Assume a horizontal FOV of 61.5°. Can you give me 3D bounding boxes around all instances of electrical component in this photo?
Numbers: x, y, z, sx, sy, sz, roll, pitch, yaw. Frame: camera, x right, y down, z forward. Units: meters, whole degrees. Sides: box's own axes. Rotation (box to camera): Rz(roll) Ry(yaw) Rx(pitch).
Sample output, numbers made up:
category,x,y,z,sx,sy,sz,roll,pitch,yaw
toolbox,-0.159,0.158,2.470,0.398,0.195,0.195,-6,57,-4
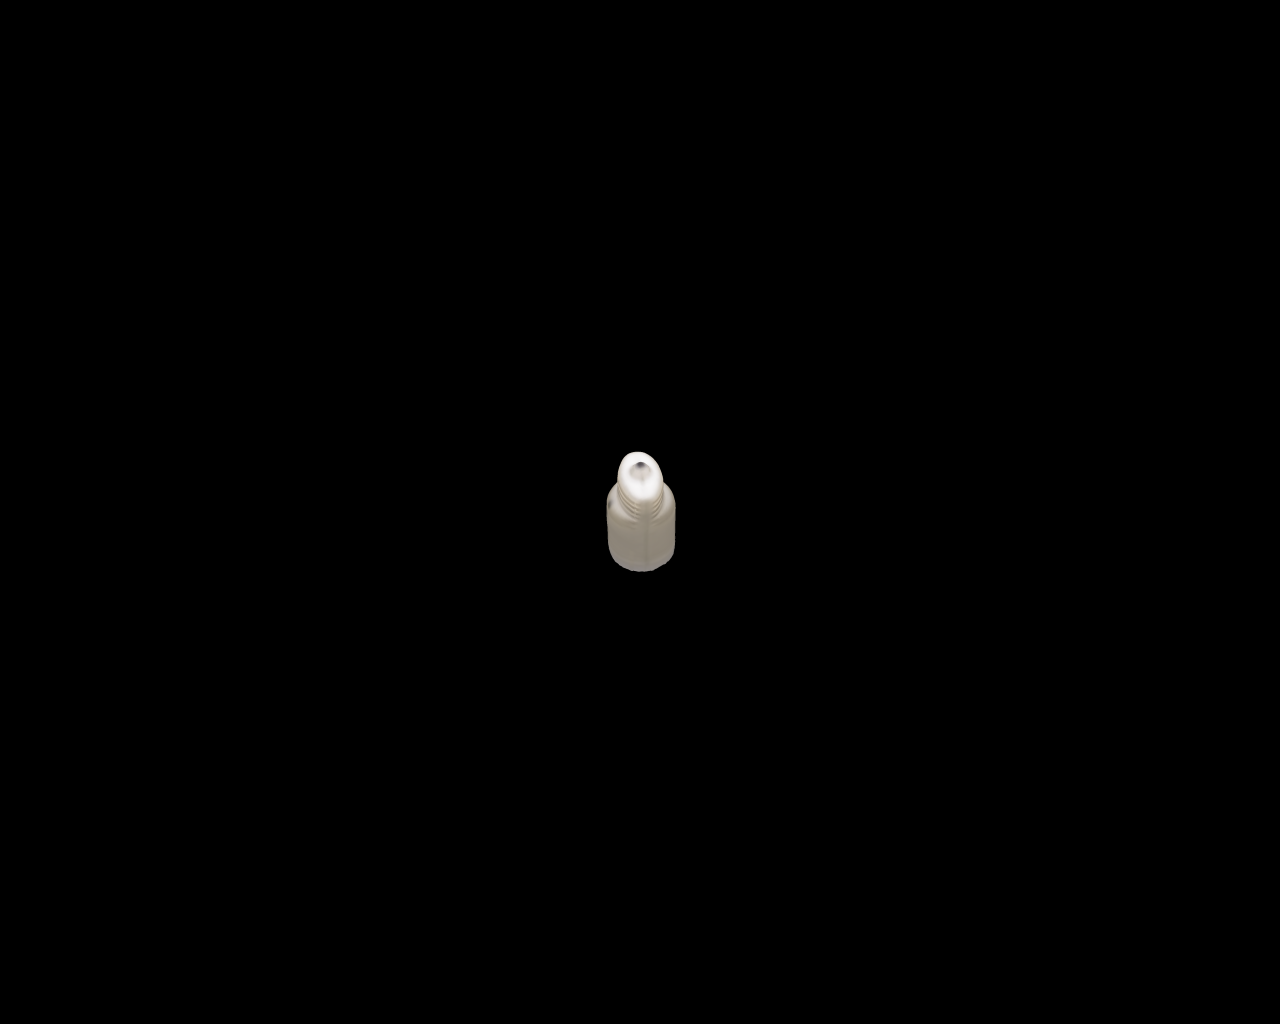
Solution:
category,x,y,z,sx,sy,sz,roll,pitch,yaw
electrical component,0.001,-0.003,0.650,0.043,0.043,0.080,0,-41,0
